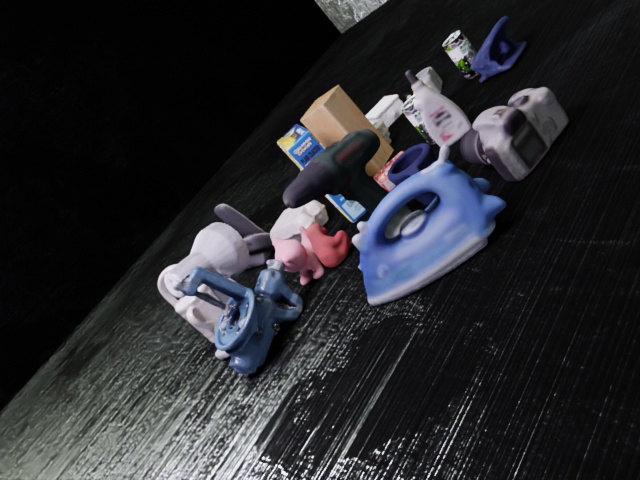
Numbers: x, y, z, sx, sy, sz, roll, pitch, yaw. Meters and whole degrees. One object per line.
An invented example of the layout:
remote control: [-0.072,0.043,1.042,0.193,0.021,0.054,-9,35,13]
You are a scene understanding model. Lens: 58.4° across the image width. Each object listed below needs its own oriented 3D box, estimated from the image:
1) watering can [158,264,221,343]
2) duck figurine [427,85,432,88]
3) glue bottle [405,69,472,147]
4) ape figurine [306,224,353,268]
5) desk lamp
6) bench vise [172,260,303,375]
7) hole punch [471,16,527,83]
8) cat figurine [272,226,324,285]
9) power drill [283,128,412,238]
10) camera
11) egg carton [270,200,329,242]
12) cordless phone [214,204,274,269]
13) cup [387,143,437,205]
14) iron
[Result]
watering can: [-0.276,0.130,1.278,0.101,0.194,0.172,-47,20,-7]
duck figurine: [0.248,-0.315,1.313,0.077,0.086,0.104,-28,25,38]
glue bottle: [0.223,-0.266,1.132,0.078,0.173,0.037,-38,21,15]
ape figurine: [0.010,0.004,1.123,0.077,0.092,0.076,-21,30,48]
desk lamp: [-0.202,0.096,1.172,0.117,0.214,0.203,-26,27,41]
bench vise: [-0.153,0.106,1.045,0.121,0.220,0.207,-27,26,38]
hole punch: [0.379,-0.419,1.258,0.100,0.091,0.109,-11,38,57]
cat figurine: [-0.042,0.024,1.147,0.067,0.118,0.128,-27,26,40]
power drill: [0.062,-0.081,1.020,0.075,0.209,0.230,-15,35,54]
camera: [0.293,-0.174,0.917,0.143,0.101,0.136,-49,20,-13]
egg carton: [-0.050,-0.036,1.357,0.150,0.069,0.107,-23,28,45]
cordless phone: [-0.207,-0.019,1.456,0.147,0.185,0.094,-22,30,47]
cup: [0.181,-0.104,1.002,0.091,0.095,0.117,-39,20,13]
iron: [0.135,-0.019,0.851,0.258,0.142,0.118,-39,20,15]
